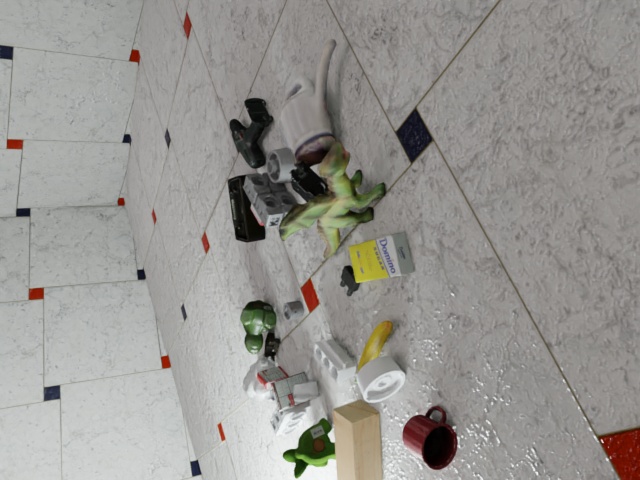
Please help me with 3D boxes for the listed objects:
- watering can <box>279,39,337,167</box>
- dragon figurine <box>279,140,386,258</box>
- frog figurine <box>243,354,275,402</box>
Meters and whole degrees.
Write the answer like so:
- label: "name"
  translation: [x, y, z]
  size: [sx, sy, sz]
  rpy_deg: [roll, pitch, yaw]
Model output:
- label: "watering can"
  translation: [-0.021, -0.321, 1.301]
  size: [0.342, 0.104, 0.227]
  rpy_deg: [-41, 64, 57]
- label: "dragon figurine"
  translation: [0.004, -0.060, 1.201]
  size: [0.124, 0.244, 0.401]
  rpy_deg: [53, 138, 30]
- label: "frog figurine"
  translation: [-0.216, 0.489, 1.828]
  size: [0.140, 0.123, 0.156]
  rpy_deg: [-107, 13, -52]
